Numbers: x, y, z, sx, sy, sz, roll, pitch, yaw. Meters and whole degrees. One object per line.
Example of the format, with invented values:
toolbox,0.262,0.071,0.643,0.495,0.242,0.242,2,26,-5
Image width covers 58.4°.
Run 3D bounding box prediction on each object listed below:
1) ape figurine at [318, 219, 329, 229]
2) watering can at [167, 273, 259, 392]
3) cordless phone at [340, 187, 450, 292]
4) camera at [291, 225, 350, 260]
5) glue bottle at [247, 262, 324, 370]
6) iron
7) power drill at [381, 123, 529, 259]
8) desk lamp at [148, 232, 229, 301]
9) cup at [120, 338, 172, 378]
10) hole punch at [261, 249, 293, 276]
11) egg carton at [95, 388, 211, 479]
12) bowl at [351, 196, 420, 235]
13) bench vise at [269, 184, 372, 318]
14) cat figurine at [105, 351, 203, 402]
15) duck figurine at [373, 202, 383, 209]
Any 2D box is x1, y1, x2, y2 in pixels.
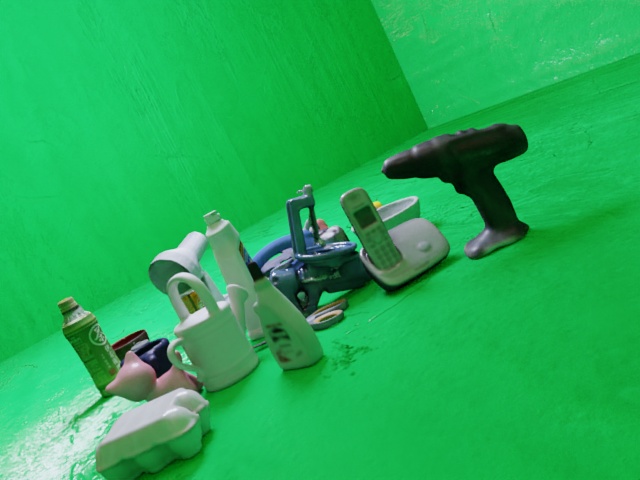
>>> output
ape figurine,0.015,-0.015,1.536,0.077,0.092,0.076,-22,11,24
watering can,-0.185,0.138,0.947,0.100,0.194,0.173,-23,11,22
cordless phone,0.125,-0.019,0.984,0.148,0.185,0.094,-30,10,-17
camera,0.013,0.005,1.408,0.142,0.101,0.137,-21,11,30
glue bottle,-0.063,0.109,0.841,0.078,0.173,0.037,-20,12,35
iron,-0.089,0.069,1.217,0.258,0.141,0.118,-29,10,-12
power drill,0.242,-0.082,0.935,0.229,0.208,0.075,-26,10,5
desk lamp,-0.303,0.096,1.428,0.117,0.214,0.203,-21,11,28
cup,-0.285,0.234,1.004,0.092,0.095,0.117,-31,11,-25
hole punch,-0.106,0.056,1.483,0.109,0.091,0.101,-28,10,-8
egg carton,-0.220,0.260,0.764,0.150,0.069,0.107,-26,10,6
bowl,0.158,-0.030,1.285,0.167,0.075,0.167,-26,10,5
bench vise,-0.026,0.023,1.060,0.208,0.220,0.121,-30,10,-21
cat figurine,-0.272,0.228,0.928,0.128,0.118,0.067,-27,10,-5
duck figurine,0.143,-0.052,1.407,0.078,0.086,0.104,-33,12,-33
